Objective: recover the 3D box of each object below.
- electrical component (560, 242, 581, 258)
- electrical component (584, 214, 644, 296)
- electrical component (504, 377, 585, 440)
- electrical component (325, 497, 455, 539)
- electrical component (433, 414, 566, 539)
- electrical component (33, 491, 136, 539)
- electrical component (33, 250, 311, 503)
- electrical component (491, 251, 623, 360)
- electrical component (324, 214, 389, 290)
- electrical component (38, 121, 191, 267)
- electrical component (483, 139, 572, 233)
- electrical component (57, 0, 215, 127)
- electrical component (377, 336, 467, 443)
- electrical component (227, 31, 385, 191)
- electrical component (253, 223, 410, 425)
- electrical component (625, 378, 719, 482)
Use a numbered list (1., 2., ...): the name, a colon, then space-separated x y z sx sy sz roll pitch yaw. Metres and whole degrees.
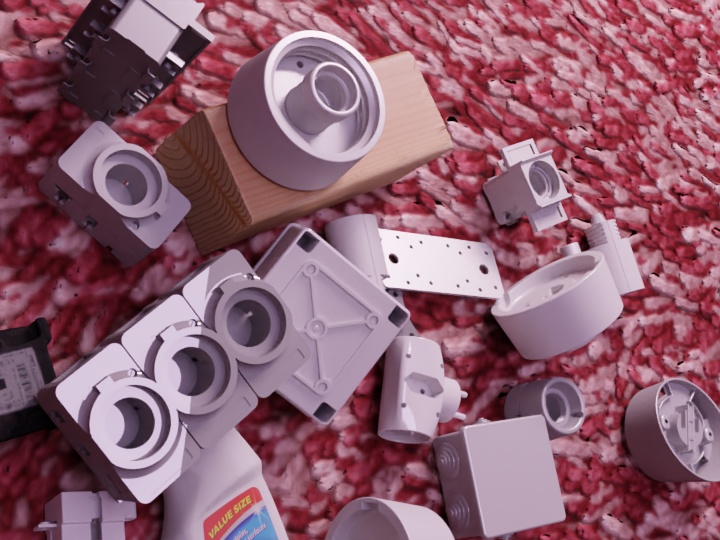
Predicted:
1. electrical component: 0.205 0.006 1.001 0.043 0.043 0.062 -14 81 -36
2. electrical component: 0.239 -0.014 1.030 0.043 0.043 0.081 -11 81 -36
3. electrical component: 0.161 0.121 0.930 0.055 0.047 0.055 11 68 -30
4. electrical component: 0.027 0.219 0.774 0.060 0.108 0.108 12 68 -37
5. electrical component: 0.112 0.170 0.880 0.100 0.048 0.099 -3 76 -34
6. electrical component: -0.175 0.174 0.692 0.066 0.048 0.055 6 64 -32
7. electrical component: -0.116 0.066 0.689 0.150 0.062 0.089 -41 102 -29
8. electrical component: 0.176 0.036 0.934 0.108 0.108 0.060 -37 102 -36
9. electrical component: 0.000 0.000 0.866 0.043 0.043 0.081 -4 77 -34
10. electrical component: -0.172 -0.054 0.763 0.089 0.056 0.050 43 56 -14
11. electrical component: 0.150 -0.073 0.977 0.042 0.064 0.081 -20 86 -35
12. electrical component: -0.166 -0.153 0.760 0.079 0.121 0.063 36 61 -19
13. electrical component: 0.054 0.101 0.868 0.079 0.043 0.077 19 65 -27
14. electrical component: -0.032 -0.117 0.761 0.108 0.060 0.108 11 70 -30
15. electrical component: -0.039 0.040 0.795 0.109 0.056 0.108 40 83 -16
16. electrical component: 0.297 0.150 1.000 0.099 0.064 0.099 11 68 -30
